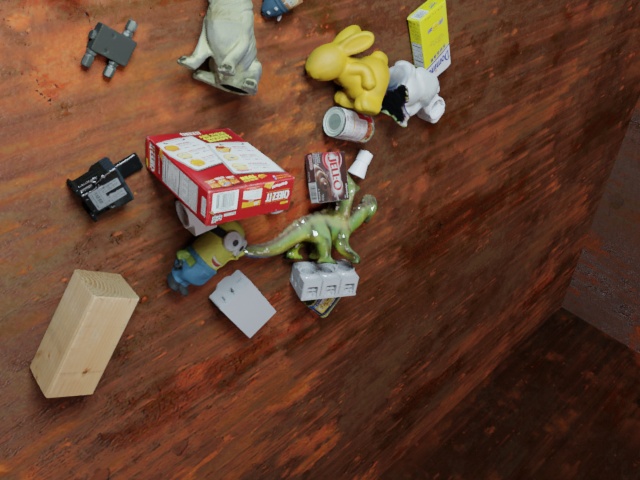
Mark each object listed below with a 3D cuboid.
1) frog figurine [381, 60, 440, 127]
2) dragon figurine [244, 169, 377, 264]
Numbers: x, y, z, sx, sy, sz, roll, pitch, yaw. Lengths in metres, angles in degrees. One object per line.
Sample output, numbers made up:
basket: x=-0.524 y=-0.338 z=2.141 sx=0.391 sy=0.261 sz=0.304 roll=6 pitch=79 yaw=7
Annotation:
frog figurine: x=0.205 y=-0.355 z=1.198 sx=0.162 sy=0.123 sz=0.134 roll=-49 pitch=130 yaw=-31
dragon figurine: x=0.004 y=-0.062 z=1.228 sx=0.410 sy=0.123 sz=0.242 roll=6 pitch=95 yaw=-46
